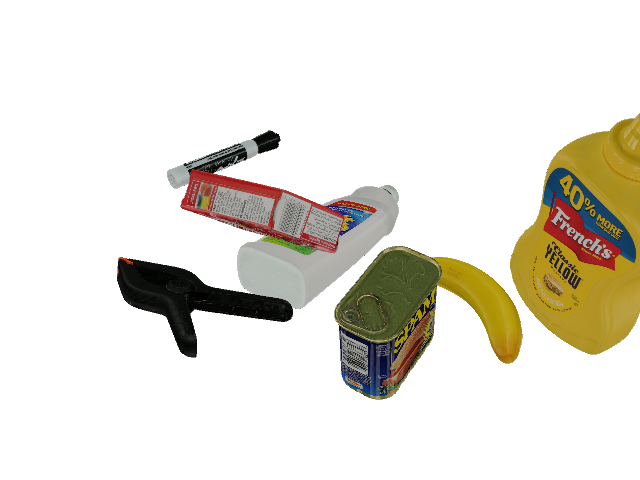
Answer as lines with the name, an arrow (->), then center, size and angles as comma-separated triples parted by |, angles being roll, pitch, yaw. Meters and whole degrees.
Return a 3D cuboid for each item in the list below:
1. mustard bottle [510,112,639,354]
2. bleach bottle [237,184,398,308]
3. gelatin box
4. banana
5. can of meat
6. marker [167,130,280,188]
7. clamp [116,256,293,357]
mustard bottle -> 0.183, -0.012, 0.686 | 0.058, 0.096, 0.192 | -24, -31, -23
bleach bottle -> 0.013, -0.009, 1.308 | 0.103, 0.068, 0.250 | 20, 36, 29
gelatin box -> -0.036, -0.018, 0.704 | 0.073, 0.030, 0.089 | 15, -3, 30
banana -> 0.160, 0.064, 1.119 | 0.069, 0.037, 0.198 | -35, 39, -13
can of meat -> 0.057, 0.070, 0.888 | 0.057, 0.084, 0.102 | 24, 51, 23
marker -> -0.091, -0.079, 1.026 | 0.120, 0.020, 0.020 | -25, 12, -27
clamp -> -0.158, 0.067, 1.180 | 0.210, 0.036, 0.164 | 20, 22, 27
